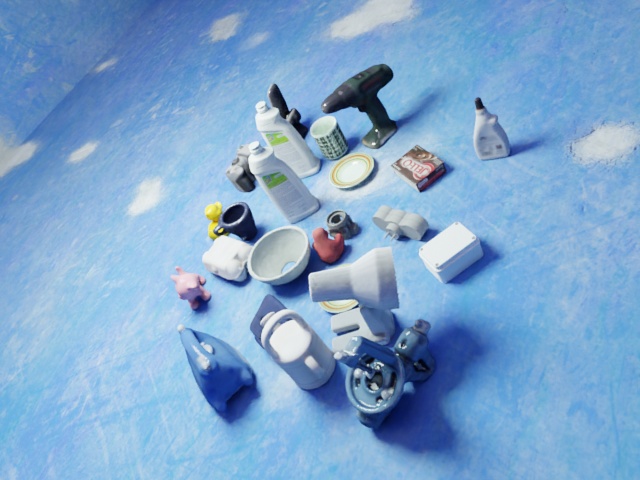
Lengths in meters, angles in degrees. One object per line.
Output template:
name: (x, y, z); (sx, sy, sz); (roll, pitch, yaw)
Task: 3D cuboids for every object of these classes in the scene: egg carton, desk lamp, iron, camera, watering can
egg carton: (-0.236, 0.049, 1.491); (0.149, 0.070, 0.107); (15, 61, 40)
desk lamp: (0.079, 0.120, 1.122); (0.203, 0.214, 0.118); (-19, 44, 15)
iron: (-0.259, 0.252, 1.263); (0.119, 0.142, 0.257); (-44, 43, -11)
camera: (-0.191, -0.220, 1.689); (0.136, 0.101, 0.143); (19, 63, 41)
watering can: (-0.057, 0.208, 1.140); (0.172, 0.195, 0.101); (8, 56, 37)

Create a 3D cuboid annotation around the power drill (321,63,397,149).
power drill: (0.122, -0.353, 1.538); (0.230, 0.209, 0.075); (-46, 43, -14)

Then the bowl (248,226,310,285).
bowl: (-0.088, 0.050, 1.395); (0.167, 0.075, 0.167); (-17, 45, 18)

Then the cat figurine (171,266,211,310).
cat figurine: (-0.337, 0.112, 1.458); (0.067, 0.118, 0.127); (-36, 42, -3)

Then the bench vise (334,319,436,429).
bench vise: (0.106, 0.208, 1.019); (0.121, 0.220, 0.208); (8, 56, 37)

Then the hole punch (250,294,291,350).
hole punch: (-0.102, 0.190, 1.261); (0.101, 0.091, 0.108); (-44, 43, -11)

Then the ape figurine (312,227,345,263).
ape figurine: (0.012, 0.005, 1.361); (0.077, 0.092, 0.076); (-3, 50, 29)

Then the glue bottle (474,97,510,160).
glue bottle: (0.383, -0.259, 1.316); (0.078, 0.174, 0.037); (-4, 50, 29)

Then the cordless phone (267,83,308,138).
cordless phone: (-0.125, -0.362, 1.717); (0.093, 0.186, 0.147); (-4, 50, 29)

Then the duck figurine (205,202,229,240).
duck figurine: (-0.294, -0.059, 1.615); (0.077, 0.086, 0.104); (-3, 50, 30)

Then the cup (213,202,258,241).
cup: (-0.220, -0.033, 1.538); (0.118, 0.095, 0.091); (-38, 42, -5)
